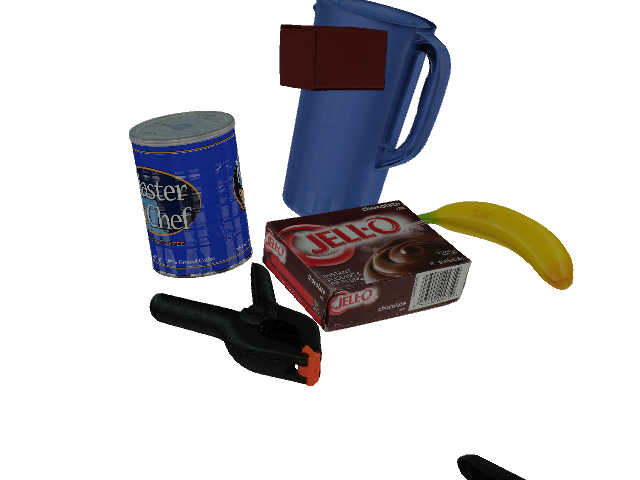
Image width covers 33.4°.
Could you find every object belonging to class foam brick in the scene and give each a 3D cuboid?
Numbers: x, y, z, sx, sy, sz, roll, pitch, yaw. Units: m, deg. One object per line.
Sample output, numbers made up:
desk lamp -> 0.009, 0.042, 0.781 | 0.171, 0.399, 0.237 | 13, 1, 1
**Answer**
foam brick -> 0.011, -0.154, 0.899 | 0.078, 0.051, 0.053 | -6, 17, -35

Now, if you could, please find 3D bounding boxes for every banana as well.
banana -> 0.181, -0.001, 1.039 | 0.069, 0.037, 0.198 | -39, 38, -23

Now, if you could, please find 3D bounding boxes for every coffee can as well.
coffee can -> -0.126, -0.047, 1.051 | 0.103, 0.140, 0.103 | -6, 21, 2

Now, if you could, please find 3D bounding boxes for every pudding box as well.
pudding box -> 0.030, 0.014, 0.722 | 0.113, 0.039, 0.090 | -8, 35, -30

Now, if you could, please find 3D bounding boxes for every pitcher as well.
pitcher -> 0.042, -0.138, 1.176 | 0.145, 0.243, 0.149 | 10, 20, -9

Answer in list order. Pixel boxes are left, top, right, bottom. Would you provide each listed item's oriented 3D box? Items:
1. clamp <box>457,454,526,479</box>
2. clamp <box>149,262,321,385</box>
clamp -> 0.194, 0.242, 0.858 | 0.210, 0.036, 0.164 | 1, 34, 24
clamp -> -0.050, 0.068, 0.914 | 0.172, 0.039, 0.120 | 27, 42, 35
